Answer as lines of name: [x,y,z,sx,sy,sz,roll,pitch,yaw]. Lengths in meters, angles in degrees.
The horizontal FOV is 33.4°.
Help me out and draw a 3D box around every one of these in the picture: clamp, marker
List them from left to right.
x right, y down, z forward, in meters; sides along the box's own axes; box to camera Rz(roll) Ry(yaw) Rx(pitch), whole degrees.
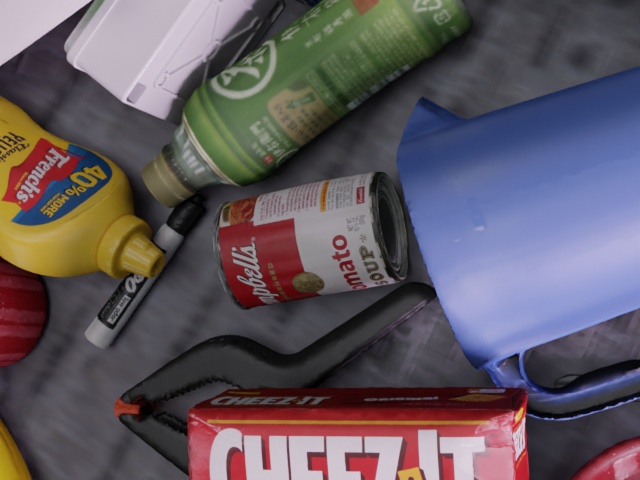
marker: [-0.113,0.019,0.702,0.020,0.020,0.121,38,97,18]
clamp: [-0.023,0.097,0.653,0.210,0.036,0.164,8,87,17]

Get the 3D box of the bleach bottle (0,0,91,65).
bleach bottle: [-0.196,-0.160,0.674,0.251,0.068,0.102,-17,46,52]

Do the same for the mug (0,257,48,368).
mug: [-0.234,0.056,0.706,0.093,0.081,0.117,-11,81,17]

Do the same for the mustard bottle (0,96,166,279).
mustard bottle: [-0.181,-0.027,0.695,0.192,0.096,0.058,29,137,18]

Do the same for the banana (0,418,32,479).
banana: [-0.233,0.153,0.718,0.070,0.037,0.198,-47,70,10]

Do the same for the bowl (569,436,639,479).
bowl: [0.193,0.180,0.541,0.162,0.055,0.162,-5,53,7]

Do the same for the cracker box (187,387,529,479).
cracker box: [0.023,0.184,0.529,0.164,0.072,0.214,-2,90,14]

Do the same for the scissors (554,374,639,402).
scissors: [0.239,0.067,0.579,0.202,0.016,0.096,18,89,19]

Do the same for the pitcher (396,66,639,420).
pitcher: [0.173,-0.019,0.557,0.243,0.149,0.145,-19,40,13]

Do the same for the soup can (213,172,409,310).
soup can: [-0.004,0.001,0.640,0.102,0.068,0.068,-11,81,18]

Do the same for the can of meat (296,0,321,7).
can of meat: [0.000,-0.199,0.651,0.057,0.083,0.102,27,93,19]
